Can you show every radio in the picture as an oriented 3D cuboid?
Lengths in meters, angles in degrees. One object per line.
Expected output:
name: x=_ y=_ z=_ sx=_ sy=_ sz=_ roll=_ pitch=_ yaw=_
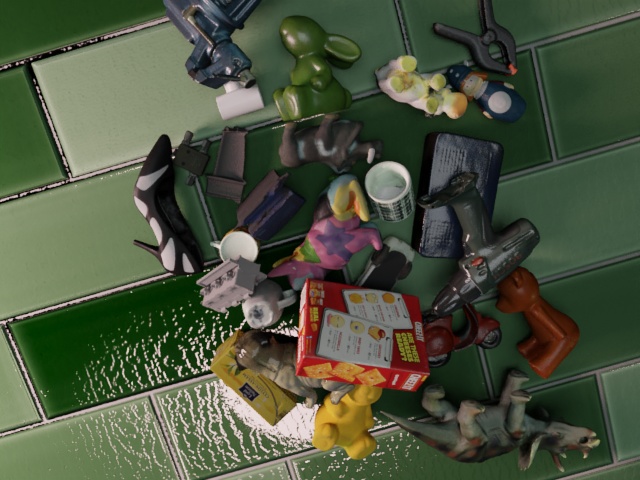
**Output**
radio: x=0.253 y=-0.080 z=0.999 sx=0.131 sy=0.073 sz=0.229 roll=5 pitch=102 yaw=-4

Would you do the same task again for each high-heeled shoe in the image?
high-heeled shoe: x=-0.258 y=-0.055 z=0.977 sx=0.145 sy=0.086 sz=0.248 roll=19 pitch=110 yaw=1

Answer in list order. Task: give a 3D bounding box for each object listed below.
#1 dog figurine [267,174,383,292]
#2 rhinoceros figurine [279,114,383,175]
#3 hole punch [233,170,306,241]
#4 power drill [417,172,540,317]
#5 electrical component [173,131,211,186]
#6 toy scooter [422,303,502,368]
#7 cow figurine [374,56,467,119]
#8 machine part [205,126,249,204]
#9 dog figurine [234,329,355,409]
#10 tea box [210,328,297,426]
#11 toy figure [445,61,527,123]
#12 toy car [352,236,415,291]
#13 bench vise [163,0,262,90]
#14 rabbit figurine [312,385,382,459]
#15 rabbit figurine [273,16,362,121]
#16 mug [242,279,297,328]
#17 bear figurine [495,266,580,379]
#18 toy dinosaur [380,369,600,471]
dog figurine: x=-0.002 y=-0.003 z=0.989 sx=0.219 sy=0.108 sz=0.191 roll=-23 pitch=102 yaw=5
rhinoceros figurine: x=0.019 y=-0.172 z=0.973 sx=0.190 sy=0.073 sz=0.112 roll=-4 pitch=99 yaw=-1
hole punch: x=-0.086 y=-0.055 z=0.974 sx=0.142 sy=0.116 sz=0.092 roll=-43 pitch=107 yaw=6
power drill: x=0.254 y=0.002 z=0.939 sx=0.232 sy=0.086 sz=0.207 roll=-33 pitch=98 yaw=3
electrical component: x=-0.240 y=-0.149 z=0.993 sx=0.063 sy=0.021 sz=0.094 roll=24 pitch=100 yaw=-6
toy scooter: x=0.255 y=0.163 z=1.043 sx=0.184 sy=0.075 sz=0.135 roll=-17 pitch=101 yaw=-2
cow figurine: x=0.178 y=-0.263 z=0.961 sx=0.167 sy=0.098 sz=0.068 roll=22 pitch=94 yaw=-25
machine part: x=-0.168 y=-0.141 z=0.990 sx=0.084 sy=0.039 sz=0.138 roll=14 pitch=101 yaw=0
dog figurine: x=-0.037 y=0.209 z=0.956 sx=0.172 sy=0.121 sz=0.190 roll=-37 pitch=127 yaw=24
tea box: x=-0.124 y=0.262 z=1.036 sx=0.068 sy=0.098 sz=0.169 roll=-44 pitch=98 yaw=6
toy figure: x=0.299 y=-0.269 z=0.973 sx=0.154 sy=0.058 sz=0.064 roll=29 pitch=87 yaw=-6
toy car: x=0.105 y=0.086 z=1.033 sx=0.073 sy=0.056 sz=0.201 roll=32 pitch=99 yaw=-14
bench vise: x=-0.146 y=-0.376 z=0.889 sx=0.240 sy=0.129 sz=0.224 roll=-42 pitch=71 yaw=17
rabbit figurine: x=0.070 y=0.304 z=1.021 sx=0.122 sy=0.162 sz=0.173 roll=21 pitch=121 yaw=-4
rabbit figurine: x=-0.009 y=-0.301 z=0.923 sx=0.159 sy=0.121 sz=0.170 roll=-14 pitch=104 yaw=-7
mug: x=-0.096 y=0.124 z=1.006 sx=0.110 sy=0.107 sz=0.080 roll=-10 pitch=102 yaw=2
bear figurine: x=0.392 y=0.143 z=1.022 sx=0.196 sy=0.120 sz=0.132 roll=41 pitch=101 yaw=-7
toy dinosaur: x=0.313 y=0.370 z=1.042 sx=0.405 sy=0.131 sz=0.192 roll=-5 pitch=103 yaw=-5
